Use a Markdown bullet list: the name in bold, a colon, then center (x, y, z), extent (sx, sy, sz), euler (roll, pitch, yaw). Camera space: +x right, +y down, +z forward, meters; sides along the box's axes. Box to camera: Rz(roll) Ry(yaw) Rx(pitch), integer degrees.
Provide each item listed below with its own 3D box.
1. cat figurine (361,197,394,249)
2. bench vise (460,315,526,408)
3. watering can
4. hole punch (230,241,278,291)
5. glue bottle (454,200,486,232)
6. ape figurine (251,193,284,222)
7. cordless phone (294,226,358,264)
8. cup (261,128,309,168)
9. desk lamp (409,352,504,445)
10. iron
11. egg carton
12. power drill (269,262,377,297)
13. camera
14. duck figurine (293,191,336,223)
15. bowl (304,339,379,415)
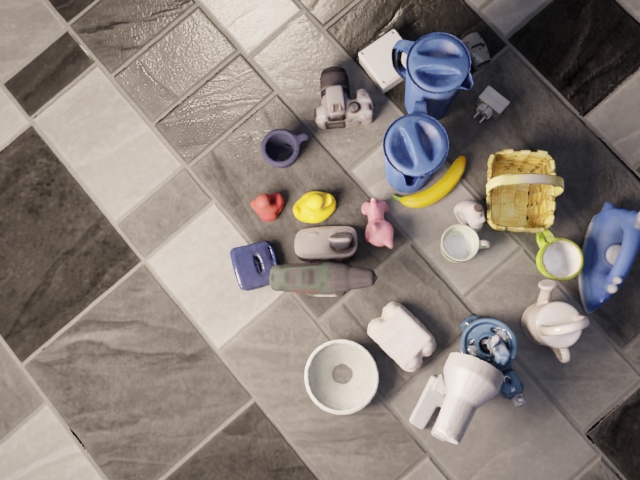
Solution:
- **cat figurine**: center (0.133, -0.037, 1.318), extent (0.067, 0.118, 0.128), euler (-9, 83, 3)
- **bench vise**: center (0.389, 0.252, 1.217), extent (0.207, 0.220, 0.121), euler (44, 88, 8)
- **watering can**: center (0.504, 0.175, 1.231), extent (0.101, 0.194, 0.173), euler (-35, 82, 0)
- **hole punch**: center (-0.150, 0.058, 1.339), extent (0.101, 0.091, 0.109), euler (-17, 82, 2)
- **glue bottle**: center (0.342, -0.059, 1.279), extent (0.037, 0.173, 0.078), euler (-28, 82, 1)
- **ape figurine**: center (-0.128, -0.085, 1.354), extent (0.077, 0.092, 0.076), euler (7, 84, 5)
- **cordless phone**: center (0.012, 0.005, 1.288), extent (0.147, 0.185, 0.094), euler (-6, 83, 3)
- **cup**: center (-0.077, -0.215, 1.364), extent (0.118, 0.095, 0.091), euler (-27, 82, 1)
- **desk lamp**: center (0.288, 0.341, 1.216), extent (0.118, 0.213, 0.203), euler (27, 86, 7)
- **iron**: center (0.653, 0.042, 1.263), extent (0.118, 0.141, 0.258), euler (19, 85, 6)
- **egg carton**: center (0.188, 0.220, 1.309), extent (0.150, 0.069, 0.107), euler (43, 88, 7)
- **power drill**: center (0.010, 0.086, 1.267), extent (0.229, 0.208, 0.076), euler (-1, 83, 4)
- **camera**: center (0.054, -0.345, 1.368), extent (0.143, 0.101, 0.137), euler (-6, 83, 3)
- **duck figurine**: center (-0.015, -0.083, 1.349), extent (0.104, 0.086, 0.077), euler (-16, 82, 2)
- **bowl**: center (0.049, 0.309, 1.306), extent (0.167, 0.075, 0.167), euler (0, 83, 4)
